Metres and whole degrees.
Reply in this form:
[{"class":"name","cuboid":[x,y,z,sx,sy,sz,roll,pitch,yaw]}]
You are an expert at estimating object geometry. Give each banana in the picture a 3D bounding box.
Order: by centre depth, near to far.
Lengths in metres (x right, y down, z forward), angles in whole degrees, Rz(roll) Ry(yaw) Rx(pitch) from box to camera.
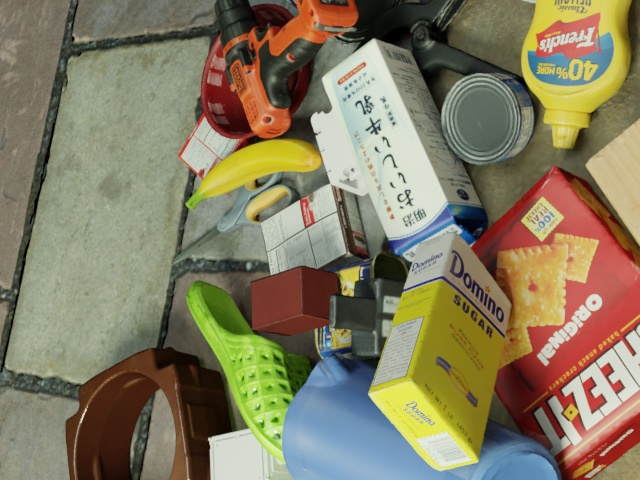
[{"class":"banana","cuboid":[-0.065,-0.079,1.181,0.198,0.037,0.069,-18,46,39]}]

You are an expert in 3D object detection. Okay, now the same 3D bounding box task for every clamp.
[{"class":"clamp","cuboid":[0.117,-0.198,1.084,0.210,0.036,0.164,-23,68,36]}]

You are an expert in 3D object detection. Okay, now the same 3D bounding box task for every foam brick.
[{"class":"foam brick","cuboid":[-0.025,0.061,1.054,0.078,0.052,0.051,-18,66,42]}]

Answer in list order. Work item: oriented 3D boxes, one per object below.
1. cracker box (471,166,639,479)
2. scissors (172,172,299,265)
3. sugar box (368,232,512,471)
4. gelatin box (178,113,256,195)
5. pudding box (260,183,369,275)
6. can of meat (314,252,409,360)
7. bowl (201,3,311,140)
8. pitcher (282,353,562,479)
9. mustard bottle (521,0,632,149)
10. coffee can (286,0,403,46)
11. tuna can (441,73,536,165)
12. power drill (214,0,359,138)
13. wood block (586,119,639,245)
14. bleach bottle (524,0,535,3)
[{"class":"cracker box","cuboid":[0.211,0.070,0.903,0.164,0.072,0.214,-46,53,23]},{"class":"scissors","cuboid":[-0.104,-0.038,1.249,0.202,0.016,0.096,-17,65,37]},{"class":"sugar box","cuboid":[0.099,0.082,0.830,0.048,0.093,0.176,-22,29,36]},{"class":"gelatin box","cuboid":[-0.122,-0.107,1.274,0.089,0.030,0.073,41,104,40]},{"class":"pudding box","cuboid":[-0.007,0.001,1.138,0.114,0.039,0.090,-30,61,34]},{"class":"can of meat","cuboid":[0.041,0.071,1.063,0.084,0.057,0.102,-15,68,40]},{"class":"bowl","cuboid":[-0.063,-0.186,1.227,0.162,0.055,0.162,-13,70,38]},{"class":"pitcher","cuboid":[0.087,0.199,0.912,0.243,0.149,0.145,13,80,55]},{"class":"mustard bottle","cuboid":[0.229,-0.177,0.951,0.096,0.058,0.192,10,99,31]},{"class":"coffee can","cuboid":[0.010,-0.287,1.158,0.140,0.102,0.103,46,108,39]},{"class":"tuna can","cuboid":[0.159,-0.115,1.008,0.086,0.033,0.086,10,105,40]},{"class":"power drill","cuboid":[-0.042,-0.226,1.108,0.188,0.057,0.184,-45,59,50]},{"class":"wood block","cuboid":[0.308,0.000,0.826,0.091,0.090,0.206,-41,54,24]},{"class":"bleach bottle","cuboid":[0.241,-0.346,1.001,0.103,0.067,0.251,19,93,42]}]
